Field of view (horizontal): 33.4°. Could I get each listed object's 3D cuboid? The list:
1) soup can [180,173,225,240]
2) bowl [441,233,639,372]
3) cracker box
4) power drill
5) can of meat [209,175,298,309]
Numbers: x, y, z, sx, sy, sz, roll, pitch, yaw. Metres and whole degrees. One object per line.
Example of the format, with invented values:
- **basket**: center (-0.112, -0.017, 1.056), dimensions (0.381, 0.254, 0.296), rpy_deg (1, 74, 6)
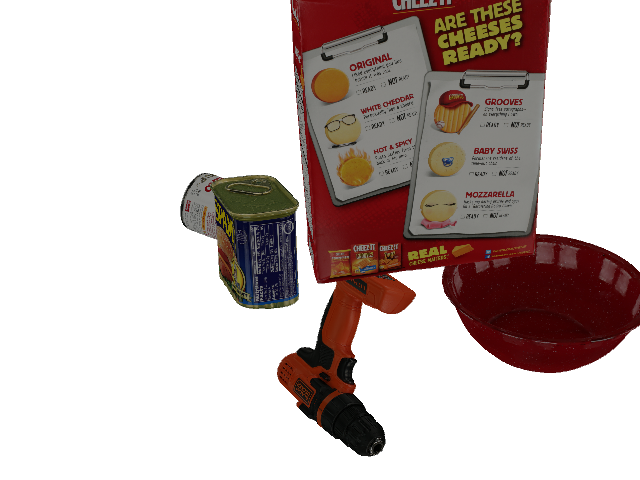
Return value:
- **soup can**: center (-0.092, -0.028, 1.157), dimensions (0.102, 0.068, 0.068), rpy_deg (20, 9, 25)
- **bowl**: center (0.175, 0.056, 0.842), dimensions (0.162, 0.055, 0.162), rpy_deg (0, 30, 0)
- **cracker box**: center (0.067, -0.084, 0.737), dimensions (0.164, 0.214, 0.072), rpy_deg (-8, 31, -6)
- **power drill**: center (0.036, 0.125, 1.198), dimensions (0.057, 0.188, 0.185), rpy_deg (13, 15, -42)
- **can of meat**: center (-0.053, 0.001, 0.877), dimensions (0.057, 0.084, 0.102), rpy_deg (-8, 21, -16)
